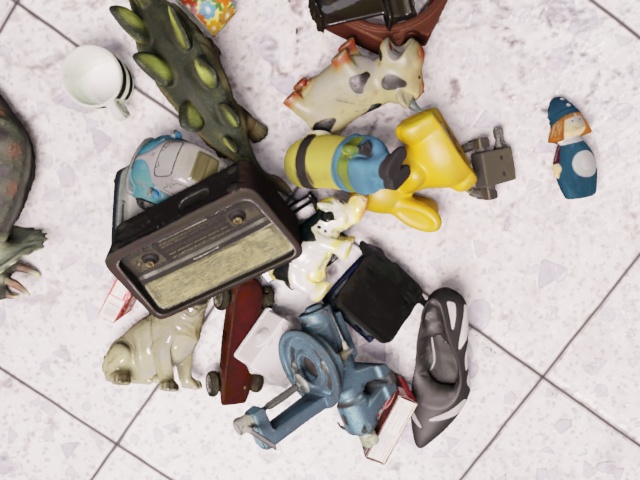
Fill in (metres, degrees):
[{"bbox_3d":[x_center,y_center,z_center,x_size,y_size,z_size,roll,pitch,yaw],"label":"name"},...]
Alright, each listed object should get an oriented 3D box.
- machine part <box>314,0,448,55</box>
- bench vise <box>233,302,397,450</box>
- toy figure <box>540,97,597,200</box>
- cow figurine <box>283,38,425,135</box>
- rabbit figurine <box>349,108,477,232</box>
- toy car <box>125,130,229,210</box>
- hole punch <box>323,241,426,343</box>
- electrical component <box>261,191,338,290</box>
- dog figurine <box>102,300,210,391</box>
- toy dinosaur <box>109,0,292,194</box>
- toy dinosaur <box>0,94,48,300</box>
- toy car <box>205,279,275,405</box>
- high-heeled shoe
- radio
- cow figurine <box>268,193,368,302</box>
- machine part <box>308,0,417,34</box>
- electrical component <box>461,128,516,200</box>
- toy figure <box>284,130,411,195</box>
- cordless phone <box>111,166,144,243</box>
[{"bbox_3d":[0.089,-0.379,0.756,0.201,0.087,0.201,25,96,-4],"label":"machine part"},{"bbox_3d":[-0.009,0.215,0.741,0.240,0.129,0.223,-25,106,-38],"label":"bench vise"},{"bbox_3d":[0.376,-0.139,0.801,0.064,0.058,0.154,-18,97,-37],"label":"toy figure"},{"bbox_3d":[0.060,-0.210,0.750,0.195,0.085,0.127,-29,119,33],"label":"cow figurine"},{"bbox_3d":[0.130,-0.092,0.793,0.173,0.122,0.162,-28,106,18],"label":"rabbit figurine"},{"bbox_3d":[-0.177,-0.083,0.736,0.161,0.103,0.109,24,71,-19],"label":"toy car"},{"bbox_3d":[0.079,0.087,0.823,0.142,0.092,0.116,41,69,-2],"label":"hole punch"},{"bbox_3d":[-0.039,0.007,0.818,0.134,0.058,0.115,-34,94,4],"label":"electrical component"},{"bbox_3d":[-0.249,0.126,0.825,0.172,0.121,0.190,4,78,5],"label":"dog figurine"},{"bbox_3d":[-0.188,-0.245,0.717,0.105,0.198,0.471,-39,97,1],"label":"toy dinosaur"},{"bbox_3d":[-0.484,-0.097,0.782,0.192,0.131,0.404,9,93,-13],"label":"toy dinosaur"},{"bbox_3d":[-0.126,0.155,0.832,0.089,0.053,0.202,2,100,-34],"label":"toy car"},{"bbox_3d":[0.167,0.194,0.794,0.086,0.145,0.248,13,85,33],"label":"high-heeled shoe"},{"bbox_3d":[-0.151,0.002,0.701,0.230,0.073,0.131,-26,127,10],"label":"radio"},{"bbox_3d":[-0.001,-0.003,0.757,0.098,0.068,0.167,28,94,7],"label":"cow figurine"},{"bbox_3d":[0.054,-0.311,0.703,0.139,0.039,0.084,-11,102,0],"label":"machine part"},{"bbox_3d":[0.250,-0.111,0.811,0.078,0.045,0.102,-22,100,-26],"label":"electrical component"},{"bbox_3d":[0.030,-0.104,0.731,0.180,0.089,0.082,18,125,39],"label":"toy figure"},{"bbox_3d":[-0.211,-0.032,0.801,0.184,0.089,0.146,2,81,-16],"label":"cordless phone"}]
